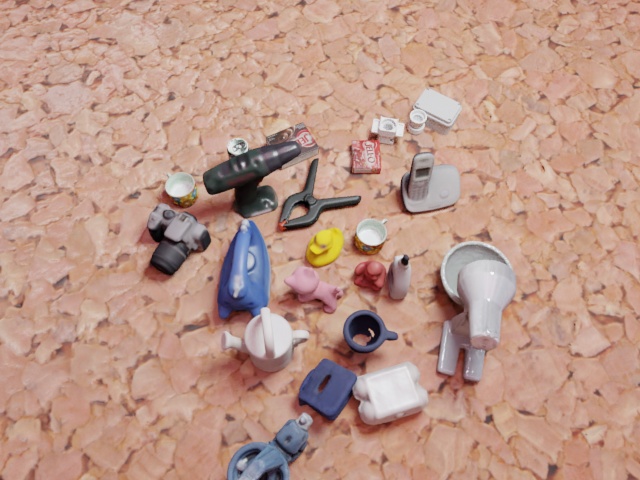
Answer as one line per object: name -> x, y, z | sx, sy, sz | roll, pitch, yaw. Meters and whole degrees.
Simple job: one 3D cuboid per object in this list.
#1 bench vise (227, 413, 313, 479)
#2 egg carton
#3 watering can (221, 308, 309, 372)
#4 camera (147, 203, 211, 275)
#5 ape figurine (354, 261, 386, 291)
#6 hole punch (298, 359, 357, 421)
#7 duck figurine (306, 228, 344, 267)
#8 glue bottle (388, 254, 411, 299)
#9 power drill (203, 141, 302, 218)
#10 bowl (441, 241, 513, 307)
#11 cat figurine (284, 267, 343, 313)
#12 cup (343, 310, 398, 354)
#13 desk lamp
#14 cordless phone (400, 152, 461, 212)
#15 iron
bench vise -> -0.102, 0.405, 1.072 | 0.121, 0.220, 0.207 | 21, 66, 9
egg carton -> 0.146, 0.323, 1.199 | 0.150, 0.069, 0.107 | -16, 66, -8
watering can -> -0.113, 0.205, 1.179 | 0.173, 0.194, 0.100 | -26, 68, -12
camera -> -0.345, 0.000, 1.321 | 0.143, 0.101, 0.137 | 25, 67, 10
ape figurine -> 0.120, 0.075, 1.301 | 0.076, 0.092, 0.077 | -29, 69, -13
hole punch -> 0.014, 0.309, 1.190 | 0.101, 0.091, 0.109 | 31, 68, 13
duck figurine -> 0.012, 0.005, 1.335 | 0.077, 0.086, 0.105 | 40, 70, 16
glue bottle -> 0.178, 0.069, 1.260 | 0.037, 0.173, 0.078 | -7, 65, -4
power drill -> -0.150, -0.140, 1.331 | 0.230, 0.208, 0.075 | -18, 66, -9
bowl -> 0.351, 0.091, 1.308 | 0.167, 0.075, 0.167 | 1, 65, -1
cat figurine -> -0.012, 0.101, 1.272 | 0.127, 0.118, 0.067 | 18, 66, 7
cup -> 0.106, 0.209, 1.237 | 0.117, 0.095, 0.092 | 8, 65, 3
desk lamp -> 0.329, 0.170, 1.194 | 0.118, 0.213, 0.203 | 12, 65, 5
cordless phone -> 0.269, -0.149, 1.357 | 0.147, 0.185, 0.094 | -13, 66, -7
iron -> -0.171, 0.043, 1.283 | 0.118, 0.141, 0.258 | 1, 65, 0
